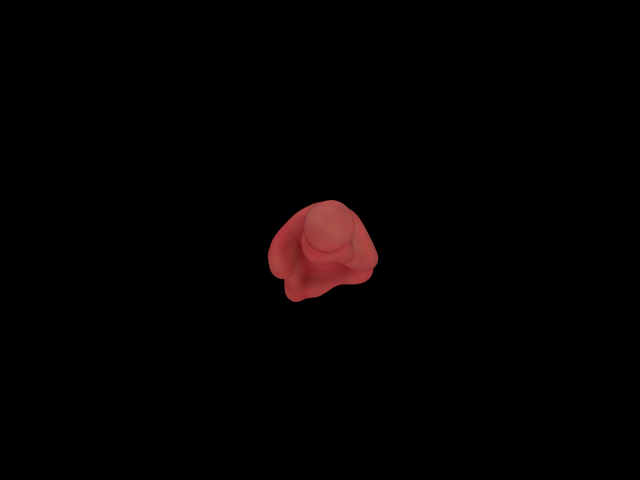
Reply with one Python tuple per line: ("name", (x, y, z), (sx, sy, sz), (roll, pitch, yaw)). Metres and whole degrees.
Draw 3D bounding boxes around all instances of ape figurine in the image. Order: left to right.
("ape figurine", (0.004, 0.001, 0.400), (0.077, 0.092, 0.076), (19, 70, 7))
